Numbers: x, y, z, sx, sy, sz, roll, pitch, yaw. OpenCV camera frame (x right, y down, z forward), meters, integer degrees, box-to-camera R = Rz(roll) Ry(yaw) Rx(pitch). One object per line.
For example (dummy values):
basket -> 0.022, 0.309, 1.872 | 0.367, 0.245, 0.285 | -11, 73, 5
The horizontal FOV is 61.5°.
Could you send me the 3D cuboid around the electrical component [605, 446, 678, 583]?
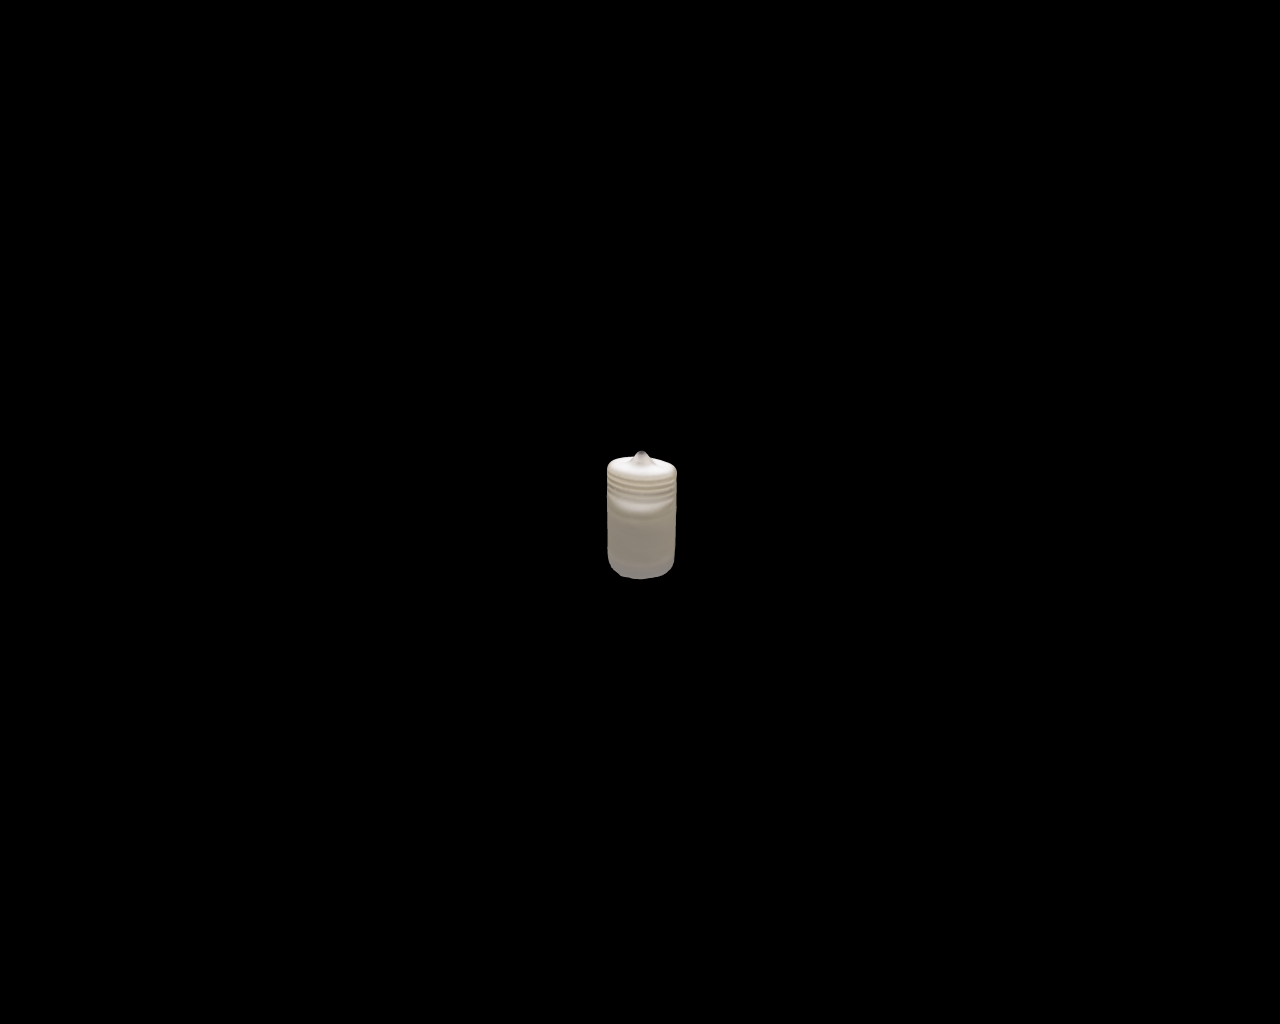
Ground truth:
electrical component -> 0.001, -0.003, 0.650 | 0.043, 0.080, 0.043 | 0, 32, 0
